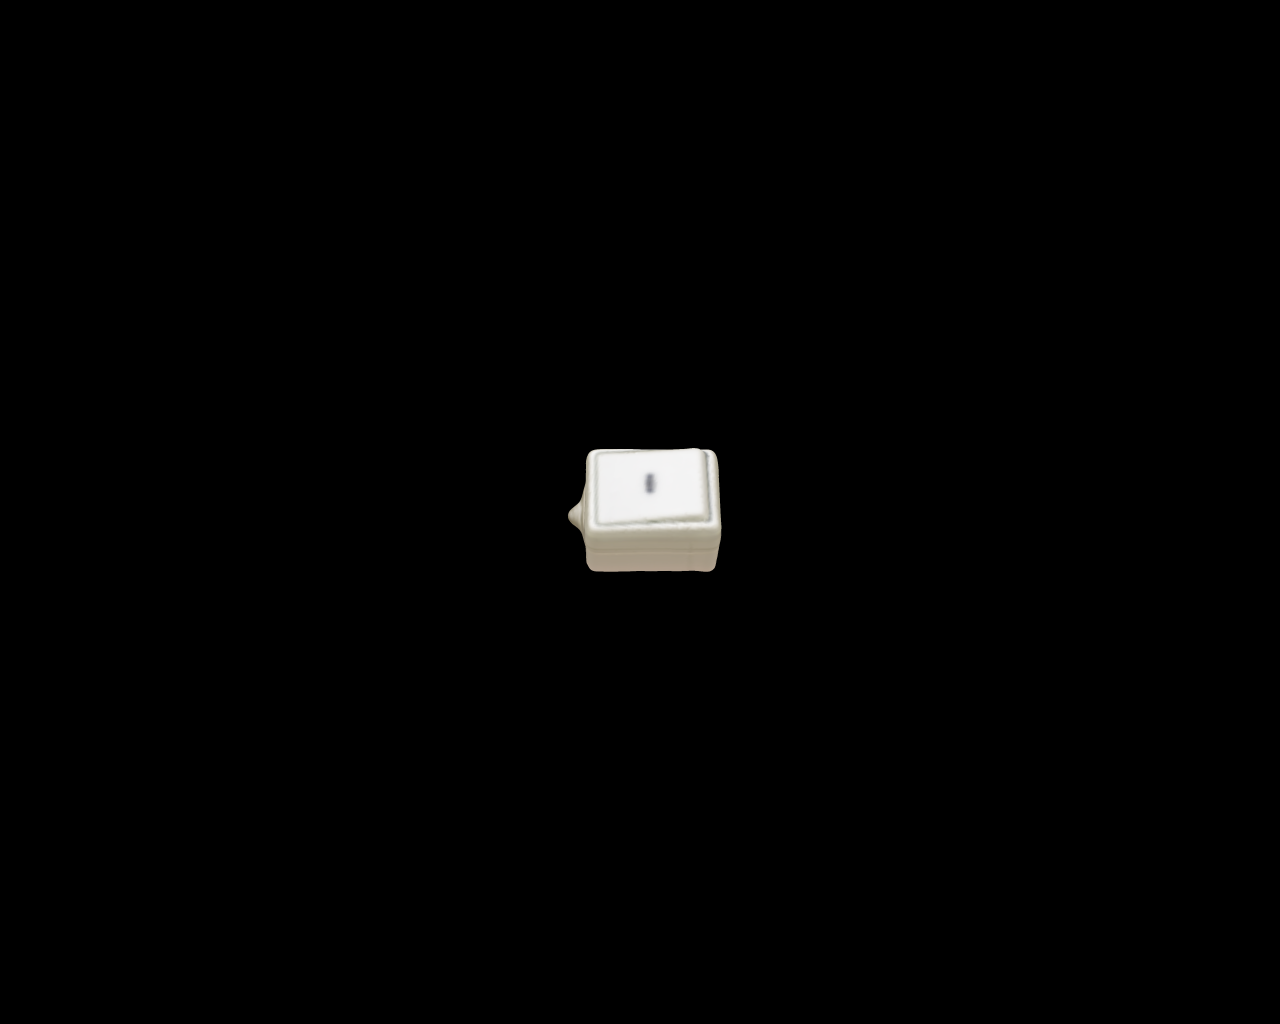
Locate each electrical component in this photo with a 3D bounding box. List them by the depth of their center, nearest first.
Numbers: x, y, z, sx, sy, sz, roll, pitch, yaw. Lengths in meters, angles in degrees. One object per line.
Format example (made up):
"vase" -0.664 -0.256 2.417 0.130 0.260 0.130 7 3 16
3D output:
"electrical component" 0.001 -0.003 0.650 0.096 0.062 0.061 0 -32 0
